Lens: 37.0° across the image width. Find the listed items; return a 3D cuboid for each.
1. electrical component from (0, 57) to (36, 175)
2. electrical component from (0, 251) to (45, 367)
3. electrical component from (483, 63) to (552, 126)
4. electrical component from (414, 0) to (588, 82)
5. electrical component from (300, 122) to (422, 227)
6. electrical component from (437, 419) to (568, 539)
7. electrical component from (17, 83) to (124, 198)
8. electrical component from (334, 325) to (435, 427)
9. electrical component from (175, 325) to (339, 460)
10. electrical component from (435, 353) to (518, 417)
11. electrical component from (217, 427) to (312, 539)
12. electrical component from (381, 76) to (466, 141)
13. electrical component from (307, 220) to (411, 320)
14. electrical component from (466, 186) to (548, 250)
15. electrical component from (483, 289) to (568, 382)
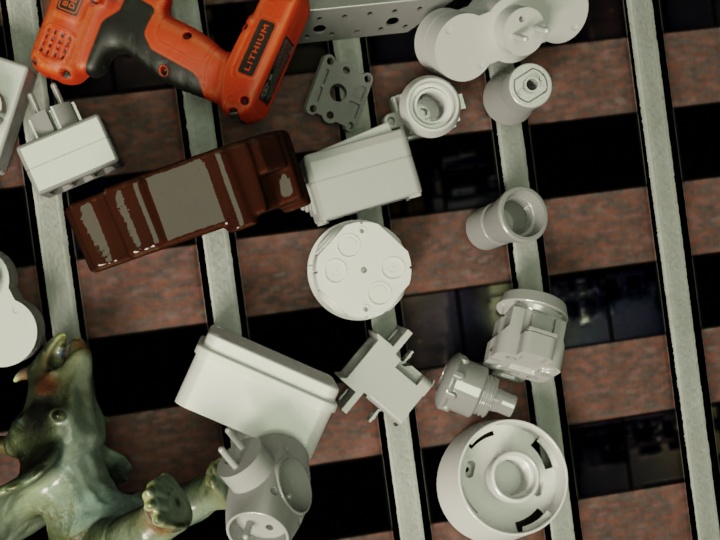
[{"bbox_3d":[-0.281,-0.119,0.795,0.047,0.076,0.083,17,88,-7],"label":"electrical component"},{"bbox_3d":[-0.286,0.008,0.796,0.052,0.074,0.138,-27,93,-6],"label":"electrical component"},{"bbox_3d":[0.127,-0.141,0.851,0.044,0.065,0.044,0,89,-8],"label":"electrical component"},{"bbox_3d":[0.118,-0.187,0.833,0.138,0.074,0.052,-24,117,-14],"label":"electrical component"},{"bbox_3d":[-0.008,-0.073,0.836,0.096,0.062,0.061,-16,92,-7],"label":"electrical component"},{"bbox_3d":[0.115,0.168,0.862,0.099,0.064,0.099,2,76,-10],"label":"electrical component"},{"bbox_3d":[-0.226,-0.103,0.816,0.066,0.047,0.076,-24,93,-6],"label":"electrical component"},{"bbox_3d":[0.020,0.086,0.850,0.064,0.042,0.081,40,86,-8],"label":"electrical component"},{"bbox_3d":[-0.077,0.091,0.819,0.113,0.078,0.057,24,90,-6],"label":"electrical component"},{"bbox_3d":[0.093,0.097,0.851,0.062,0.048,0.048,22,87,2],"label":"electrical component"},{"bbox_3d":[-0.072,0.143,0.747,0.044,0.077,0.079,-23,118,23],"label":"electrical component"},{"bbox_3d":[0.052,-0.126,0.846,0.066,0.055,0.048,-16,92,-7],"label":"electrical component"},{"bbox_3d":[0.000,0.000,0.842,0.080,0.051,0.080,0,90,-7],"label":"electrical component"},{"bbox_3d":[0.112,-0.038,0.848,0.044,0.065,0.044,4,79,-23],"label":"electrical component"},{"bbox_3d":[0.133,0.051,0.850,0.058,0.078,0.057,17,69,-6],"label":"electrical component"}]
